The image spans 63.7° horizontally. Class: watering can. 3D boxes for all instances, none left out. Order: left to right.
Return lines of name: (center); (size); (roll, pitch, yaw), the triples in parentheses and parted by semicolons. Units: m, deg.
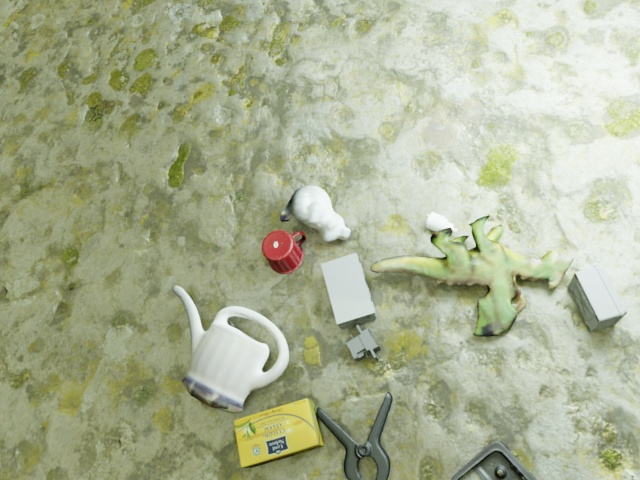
watering can: (-0.240, 0.250, 1.177); (0.349, 0.102, 0.227); (20, 72, 21)

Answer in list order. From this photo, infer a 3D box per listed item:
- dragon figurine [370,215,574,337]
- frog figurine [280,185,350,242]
dragon figurine: (0.339, 0.091, 1.126); (0.410, 0.120, 0.246); (-21, 70, 4)
frog figurine: (0.004, -0.063, 1.257); (0.160, 0.136, 0.123); (21, 89, 22)
